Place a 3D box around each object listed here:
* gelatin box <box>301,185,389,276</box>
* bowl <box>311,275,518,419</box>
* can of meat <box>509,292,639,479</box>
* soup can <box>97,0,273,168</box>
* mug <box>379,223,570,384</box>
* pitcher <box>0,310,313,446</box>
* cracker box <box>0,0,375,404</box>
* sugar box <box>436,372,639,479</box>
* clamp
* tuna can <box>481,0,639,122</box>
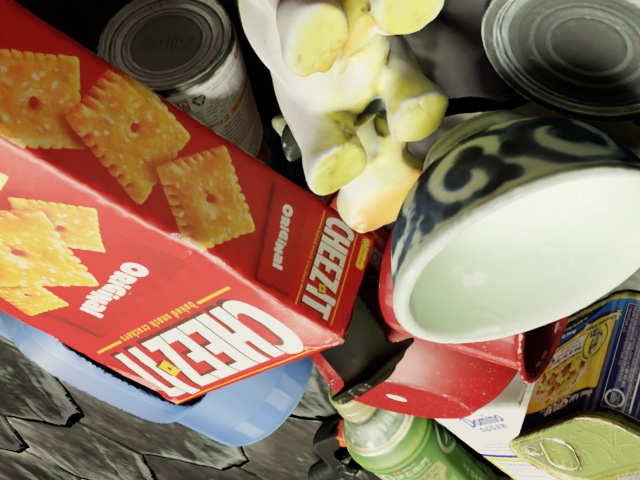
[{"bbox_3d":[-0.004,0.001,0.652,0.089,0.030,0.073,-6,141,44],"label":"gelatin box"},{"bbox_3d":[0.056,0.075,0.674,0.162,0.055,0.162,12,161,4],"label":"bowl"},{"bbox_3d":[0.162,0.086,0.615,0.057,0.084,0.102,28,153,-9],"label":"can of meat"},{"bbox_3d":[-0.066,-0.067,0.539,0.069,0.068,0.102,14,151,18],"label":"soup can"},{"bbox_3d":[0.081,0.010,0.544,0.082,0.093,0.117,15,145,26],"label":"mug"},{"bbox_3d":[-0.117,0.051,0.710,0.145,0.149,0.242,-4,147,48],"label":"pitcher"},{"bbox_3d":[-0.108,-0.004,0.523,0.213,0.072,0.164,33,146,-24],"label":"cracker box"},{"bbox_3d":[0.169,0.149,0.766,0.176,0.048,0.094,42,149,-24],"label":"sugar box"},{"bbox_3d":[0.027,0.205,0.987,0.120,0.039,0.171,4,143,23],"label":"clamp"},{"bbox_3d":[0.106,-0.084,0.409,0.086,0.033,0.086,19,152,10],"label":"tuna can"}]
